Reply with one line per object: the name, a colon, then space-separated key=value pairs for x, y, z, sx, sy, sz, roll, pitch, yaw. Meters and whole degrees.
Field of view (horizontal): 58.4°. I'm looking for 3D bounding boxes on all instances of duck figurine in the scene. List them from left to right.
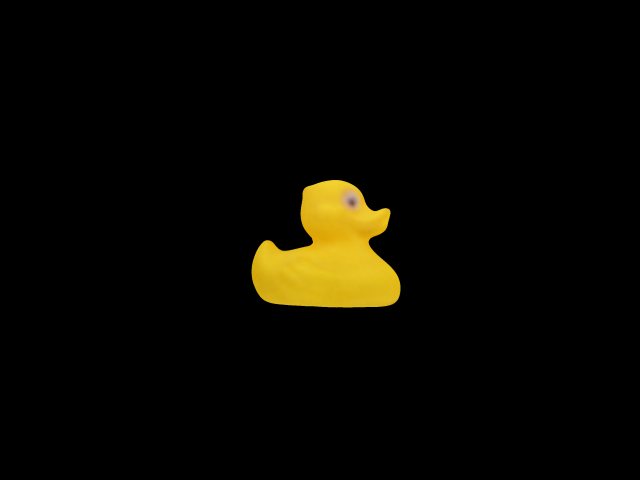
duck figurine: x=0.004 y=0.001 z=0.400 sx=0.104 sy=0.086 sz=0.078 roll=0 pitch=0 yaw=13
